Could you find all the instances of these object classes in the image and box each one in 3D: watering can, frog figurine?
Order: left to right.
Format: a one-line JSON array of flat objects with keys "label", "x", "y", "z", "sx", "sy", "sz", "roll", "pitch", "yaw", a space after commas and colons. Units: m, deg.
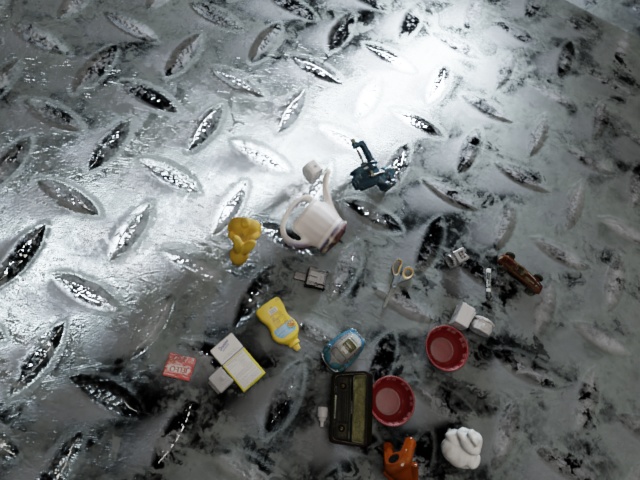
[{"label": "watering can", "x": 0.006, "y": -0.097, "z": 1.924, "sx": 0.225, "sy": 0.102, "sz": 0.353, "roll": 37, "pitch": 68, "yaw": 4}, {"label": "frog figurine", "x": 0.470, "y": 0.679, "z": 1.676, "sx": 0.123, "sy": 0.157, "sz": 0.138, "roll": -28, "pitch": 77, "yaw": -17}]
